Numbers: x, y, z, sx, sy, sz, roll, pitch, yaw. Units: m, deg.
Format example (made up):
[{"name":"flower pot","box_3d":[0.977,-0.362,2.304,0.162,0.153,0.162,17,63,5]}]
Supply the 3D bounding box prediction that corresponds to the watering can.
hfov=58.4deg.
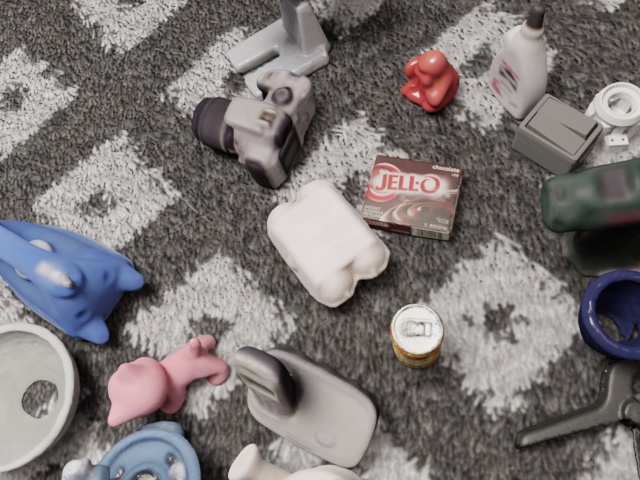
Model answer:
[{"name":"watering can","box_3d":[-0.011,0.263,0.534,0.172,0.194,0.101,13,73,13]}]

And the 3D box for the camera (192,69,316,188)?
[{"name":"camera","box_3d":[-0.092,-0.161,0.751,0.136,0.101,0.143,19,74,15]}]

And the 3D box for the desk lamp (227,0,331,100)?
[{"name":"desk lamp","box_3d":[-0.038,-0.314,0.738,0.203,0.214,0.117,-32,69,-4]}]

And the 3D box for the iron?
[{"name":"iron","box_3d":[-0.354,0.022,0.701,0.257,0.141,0.119,25,76,16]}]

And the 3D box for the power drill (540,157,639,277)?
[{"name":"power drill","box_3d":[0.336,-0.029,0.582,0.229,0.209,0.075,-6,69,7]}]

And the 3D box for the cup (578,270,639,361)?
[{"name":"cup","box_3d":[0.320,0.097,0.599,0.092,0.095,0.117,-32,69,-4]}]

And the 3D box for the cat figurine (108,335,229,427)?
[{"name":"cat figurine","box_3d":[-0.178,0.152,0.640,0.128,0.118,0.067,-36,69,-5]}]

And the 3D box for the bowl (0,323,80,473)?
[{"name":"bowl","box_3d":[-0.351,0.186,0.676,0.167,0.075,0.167,-3,70,7]}]

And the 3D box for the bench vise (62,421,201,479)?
[{"name":"bench vise","box_3d":[-0.159,0.270,0.539,0.121,0.220,0.207,-33,69,-4]}]

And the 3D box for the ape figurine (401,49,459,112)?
[{"name":"ape figurine","box_3d":[0.143,-0.212,0.739,0.076,0.092,0.078,-6,69,6]}]

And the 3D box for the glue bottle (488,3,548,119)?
[{"name":"glue bottle","box_3d":[0.242,-0.218,0.683,0.037,0.173,0.078,-34,69,-5]}]

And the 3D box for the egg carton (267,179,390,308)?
[{"name":"egg carton","box_3d":[0.006,0.002,0.693,0.107,0.069,0.150,-38,69,-6]}]

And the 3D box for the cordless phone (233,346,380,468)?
[{"name":"cordless phone","box_3d":[-0.016,0.162,0.576,0.147,0.185,0.094,21,75,15]}]
